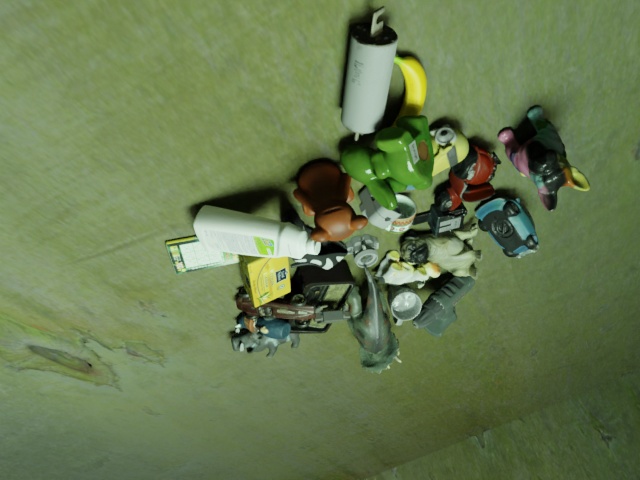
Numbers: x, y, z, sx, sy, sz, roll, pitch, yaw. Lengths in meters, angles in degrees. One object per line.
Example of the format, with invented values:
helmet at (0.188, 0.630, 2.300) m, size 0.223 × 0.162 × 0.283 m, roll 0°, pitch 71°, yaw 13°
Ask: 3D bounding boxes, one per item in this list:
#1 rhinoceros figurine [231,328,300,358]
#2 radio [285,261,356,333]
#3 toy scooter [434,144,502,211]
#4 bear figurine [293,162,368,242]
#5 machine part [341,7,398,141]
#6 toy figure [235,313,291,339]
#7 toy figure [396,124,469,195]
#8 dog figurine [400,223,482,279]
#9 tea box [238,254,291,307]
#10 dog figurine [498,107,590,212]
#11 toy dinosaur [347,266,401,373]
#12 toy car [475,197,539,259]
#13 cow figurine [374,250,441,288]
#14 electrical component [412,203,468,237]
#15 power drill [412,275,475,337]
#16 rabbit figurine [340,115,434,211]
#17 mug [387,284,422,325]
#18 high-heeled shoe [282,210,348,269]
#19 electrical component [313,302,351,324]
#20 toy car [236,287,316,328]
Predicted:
rhinoceros figurine at (-0.143, 0.262, 1.449) m, size 0.190 × 0.073 × 0.112 m, roll -13°, pitch 142°, yaw -7°
radio at (-0.014, 0.149, 1.363) m, size 0.131 × 0.073 × 0.229 m, roll 2°, pitch 137°, yaw -23°
toy scooter at (0.337, -0.132, 1.166) m, size 0.135 × 0.075 × 0.183 m, roll -3°, pitch 142°, yaw -17°
bear figurine at (0.025, -0.057, 1.037) m, size 0.120 × 0.196 × 0.131 m, roll -23°, pitch 142°, yaw 1°
machine part at (0.080, -0.267, 0.903) m, size 0.079 × 0.079 × 0.243 m, roll -8°, pitch 141°, yaw -12°
toy figure at (-0.148, 0.213, 1.371) m, size 0.155 × 0.058 × 0.064 m, roll 11°, pitch 165°, yaw 28°
toy figure at (0.211, -0.160, 1.081) m, size 0.180 × 0.082 × 0.089 m, roll -38°, pitch 149°, yaw 16°
dog figurine at (0.294, 0.037, 1.348) m, size 0.191 × 0.121 × 0.172 m, roll -4°, pitch 139°, yaw 5°
tea box at (-0.125, 0.066, 1.211) m, size 0.098 × 0.068 × 0.169 m, roll -24°, pitch 144°, yaw -16°
dog figurine at (0.458, -0.146, 1.082) m, size 0.108 × 0.219 × 0.191 m, roll -32°, pitch 138°, yaw 22°
toy dinosaur at (0.138, 0.229, 1.403) m, size 0.131 × 0.192 × 0.404 m, roll -23°, pitch 153°, yaw -2°
toy car at (0.463, -0.042, 1.288) m, size 0.103 × 0.161 × 0.109 m, roll -40°, pitch 179°, yaw -37°
cow figurine at (0.227, 0.086, 1.386) m, size 0.167 × 0.068 × 0.098 m, roll 10°, pitch 139°, yaw -26°
electrical component at (0.280, -0.049, 1.264) m, size 0.119 × 0.048 × 0.074 m, roll -12°, pitch 140°, yaw -10°
power drill at (0.332, 0.195, 1.502) m, size 0.232 × 0.086 × 0.207 m, roll -42°, pitch 149°, yaw -18°
rabbit figurine at (0.124, -0.145, 1.004) m, size 0.170 × 0.121 × 0.158 m, roll -1°, pitch 128°, yaw 39°
mug at (0.216, 0.165, 1.430) m, size 0.081 × 0.107 × 0.109 m, roll 5°, pitch 110°, yaw -7°
high-heeled shoe at (-0.002, -0.004, 1.169) m, size 0.145 × 0.086 × 0.248 m, roll -17°, pitch 152°, yaw -9°
electrical component at (0.028, 0.181, 1.328) m, size 0.102 × 0.045 × 0.078 m, roll -3°, pitch 168°, yaw -13°
toy car at (-0.110, 0.165, 1.299) m, size 0.202 × 0.053 × 0.089 m, roll 8°, pitch 128°, yaw 18°
